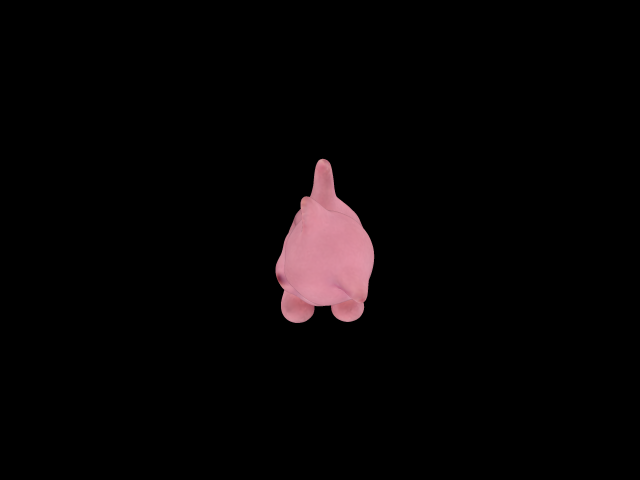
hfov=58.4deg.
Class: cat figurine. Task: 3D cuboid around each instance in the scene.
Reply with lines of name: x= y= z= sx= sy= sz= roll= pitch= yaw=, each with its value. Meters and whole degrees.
cat figurine: x=0.004 y=0.001 z=0.400 sx=0.067 sy=0.118 sz=0.127 roll=0 pitch=53 yaw=0
